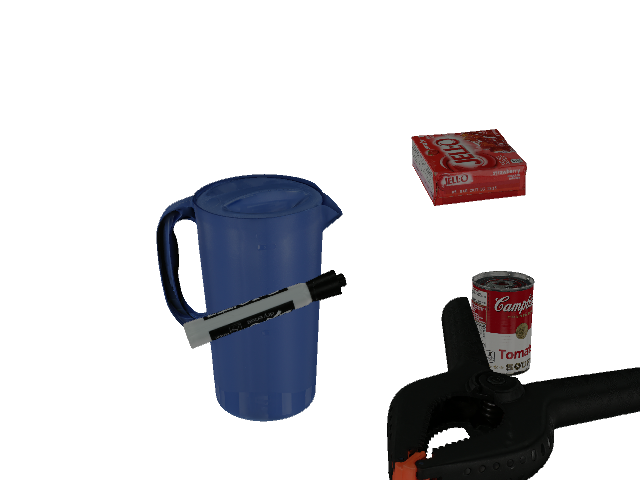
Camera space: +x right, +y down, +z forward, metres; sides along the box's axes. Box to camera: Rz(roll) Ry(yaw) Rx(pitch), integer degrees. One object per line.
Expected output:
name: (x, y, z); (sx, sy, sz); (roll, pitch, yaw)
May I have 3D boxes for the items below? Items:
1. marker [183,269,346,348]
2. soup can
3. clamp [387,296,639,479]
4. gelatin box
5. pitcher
marker: (-0.039, 0.048, 0.767); (0.121, 0.020, 0.020); (-20, 2, -7)
soup can: (0.201, 0.092, 1.189); (0.068, 0.102, 0.068); (-1, 14, 0)
clamp: (0.096, 0.093, 0.634); (0.165, 0.036, 0.209); (20, 30, 39)
gelatin box: (0.116, -0.060, 0.849); (0.073, 0.030, 0.089); (-6, 25, -5)
pitcher: (-0.071, 0.060, 1.110); (0.144, 0.243, 0.149); (-21, 29, -41)
